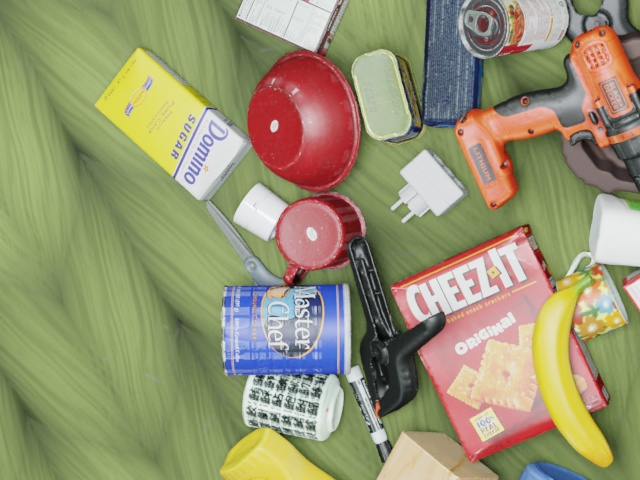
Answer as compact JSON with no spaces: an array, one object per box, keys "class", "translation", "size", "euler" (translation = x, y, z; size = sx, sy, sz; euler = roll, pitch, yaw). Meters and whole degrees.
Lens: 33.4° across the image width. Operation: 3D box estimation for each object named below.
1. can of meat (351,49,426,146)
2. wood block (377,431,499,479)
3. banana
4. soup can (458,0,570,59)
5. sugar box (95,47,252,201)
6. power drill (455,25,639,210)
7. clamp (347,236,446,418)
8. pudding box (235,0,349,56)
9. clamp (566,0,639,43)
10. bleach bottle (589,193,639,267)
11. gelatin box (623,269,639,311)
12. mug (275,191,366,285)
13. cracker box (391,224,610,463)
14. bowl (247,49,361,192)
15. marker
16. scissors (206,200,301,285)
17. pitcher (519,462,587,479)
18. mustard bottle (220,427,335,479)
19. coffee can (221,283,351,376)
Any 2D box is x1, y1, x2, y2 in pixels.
[{"class":"can of meat","translation":[0.076,-0.157,1.179],"size":[0.057,0.083,0.102],"euler":[-15,90,15]},{"class":"wood block","translation":[0.099,0.325,1.187],"size":[0.090,0.090,0.206],"euler":[36,103,39]},{"class":"banana","translation":[0.255,0.137,1.094],"size":[0.070,0.037,0.198],"euler":[-6,91,21]},{"class":"soup can","translation":[0.203,-0.228,1.113],"size":[0.069,0.102,0.068],"euler":[21,118,46]},{"class":"sugar box","translation":[-0.174,-0.138,1.272],"size":[0.176,0.048,0.093],"euler":[42,103,11]},{"class":"power drill","translation":[0.245,-0.098,1.076],"size":[0.188,0.057,0.184],"euler":[-23,96,24]},{"class":"clamp","translation":[0.082,0.118,1.165],"size":[0.165,0.036,0.210],"euler":[40,140,50]},{"class":"pudding box","translation":[-0.030,-0.272,1.226],"size":[0.113,0.039,0.090],"euler":[27,101,15]},{"class":"clamp","translation":[0.289,-0.220,1.138],"size":[0.120,0.039,0.171],"euler":[-31,86,12]},{"class":"bleach bottle","translation":[0.410,0.005,1.097],"size":[0.251,0.102,0.068],"euler":[8,103,9]},{"class":"gelatin box","translation":[0.355,0.074,1.119],"size":[0.030,0.073,0.089],"euler":[-36,84,15]},{"class":"mug","translation":[-0.008,0.001,1.214],"size":[0.093,0.081,0.117],"euler":[35,102,11]},{"class":"cracker box","translation":[0.196,0.112,1.168],"size":[0.164,0.072,0.214],"euler":[-26,86,15]},{"class":"bowl","translation":[-0.031,-0.128,1.189],"size":[0.162,0.055,0.162],"euler":[16,113,42]},{"class":"marker","translation":[0.059,0.204,1.241],"size":[0.020,0.020,0.121],"euler":[-23,87,16]},{"class":"scissors","translation":[-0.085,0.050,1.274],"size":[0.202,0.016,0.096],"euler":[39,103,11]},{"class":"pitcher","translation":[0.219,0.365,1.158],"size":[0.149,0.145,0.243],"euler":[23,96,1]},{"class":"mustard bottle","translation":[-0.017,0.298,1.231],"size":[0.191,0.058,0.096],"euler":[40,132,-12]},{"class":"coffee can","translation":[-0.037,0.101,1.194],"size":[0.140,0.103,0.103],"euler":[-1,93,0]}]
